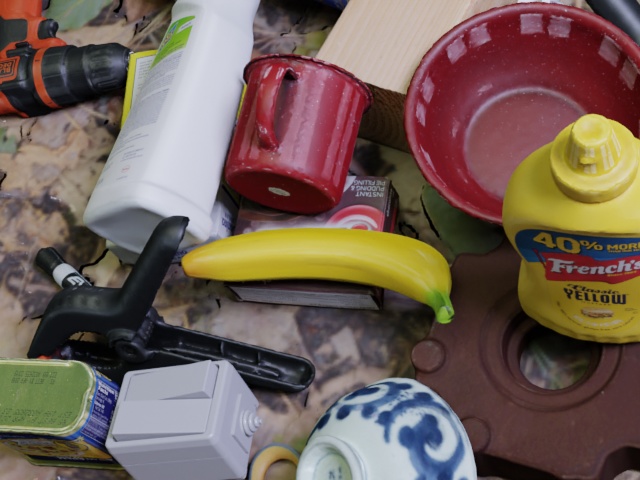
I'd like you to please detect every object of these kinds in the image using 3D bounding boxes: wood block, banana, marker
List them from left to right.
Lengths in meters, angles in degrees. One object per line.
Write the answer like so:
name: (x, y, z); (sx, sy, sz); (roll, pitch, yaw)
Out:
marker: (-0.181, 0.042, 0.817); (0.121, 0.020, 0.020); (38, 81, 31)
banana: (0.006, 0.014, 0.697); (0.198, 0.069, 0.037); (7, 109, 28)
wood block: (0.090, -0.174, 0.790); (0.091, 0.090, 0.206); (21, 72, 28)

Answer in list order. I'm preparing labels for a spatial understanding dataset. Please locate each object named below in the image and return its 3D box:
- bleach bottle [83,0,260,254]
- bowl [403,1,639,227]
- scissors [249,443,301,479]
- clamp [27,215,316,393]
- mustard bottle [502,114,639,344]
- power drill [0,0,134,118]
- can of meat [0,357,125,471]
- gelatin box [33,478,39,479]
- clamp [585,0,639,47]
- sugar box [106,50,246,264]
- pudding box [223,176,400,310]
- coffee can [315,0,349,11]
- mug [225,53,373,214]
bleach bottle: (-0.090, -0.116, 0.774); (0.103, 0.068, 0.250); (-13, 54, 50)
bowl: (0.137, -0.073, 0.696); (0.162, 0.055, 0.162); (-4, 68, 9)
scissors: (-0.005, 0.207, 0.670); (0.202, 0.016, 0.096); (38, 81, 31)
clamp: (-0.116, 0.068, 0.737); (0.210, 0.164, 0.036); (-20, 36, 35)
mustard bottle: (0.146, -0.006, 0.559); (0.096, 0.191, 0.058); (7, 65, 20)
power drill: (-0.237, -0.198, 0.939); (0.185, 0.057, 0.187); (-6, 62, 17)
can of meat: (-0.181, 0.120, 0.739); (0.102, 0.084, 0.057); (-1, 64, 20)
gelatin box: (-0.202, 0.201, 0.711); (0.089, 0.073, 0.030); (-34, 58, 0)
clamp: (0.242, -0.124, 0.724); (0.120, 0.039, 0.171); (-11, 73, -28)
sugar box: (-0.109, -0.069, 0.834); (0.093, 0.048, 0.176); (-5, 66, 16)
pudding box: (-0.005, 0.001, 0.763); (0.114, 0.039, 0.090); (1, 65, 20)
coffee can: (-0.003, -0.245, 0.852); (0.140, 0.102, 0.102); (27, 75, 29)
mug: (-0.019, -0.073, 0.718); (0.093, 0.117, 0.081); (9, 72, 14)
